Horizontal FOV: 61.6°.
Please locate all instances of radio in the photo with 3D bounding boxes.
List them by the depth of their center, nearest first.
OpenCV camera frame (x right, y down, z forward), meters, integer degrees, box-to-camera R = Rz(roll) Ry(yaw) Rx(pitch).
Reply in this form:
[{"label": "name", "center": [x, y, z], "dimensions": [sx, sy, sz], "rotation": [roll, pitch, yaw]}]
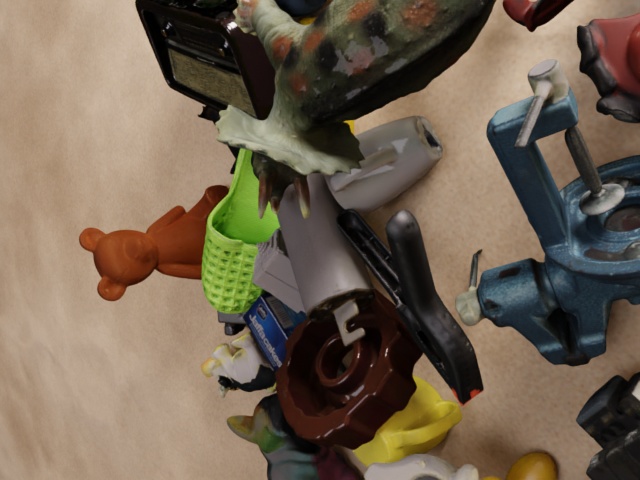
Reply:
[{"label": "radio", "center": [-0.127, -0.232, 0.655], "dimensions": [0.230, 0.073, 0.130], "rotation": [30, 149, 38]}]

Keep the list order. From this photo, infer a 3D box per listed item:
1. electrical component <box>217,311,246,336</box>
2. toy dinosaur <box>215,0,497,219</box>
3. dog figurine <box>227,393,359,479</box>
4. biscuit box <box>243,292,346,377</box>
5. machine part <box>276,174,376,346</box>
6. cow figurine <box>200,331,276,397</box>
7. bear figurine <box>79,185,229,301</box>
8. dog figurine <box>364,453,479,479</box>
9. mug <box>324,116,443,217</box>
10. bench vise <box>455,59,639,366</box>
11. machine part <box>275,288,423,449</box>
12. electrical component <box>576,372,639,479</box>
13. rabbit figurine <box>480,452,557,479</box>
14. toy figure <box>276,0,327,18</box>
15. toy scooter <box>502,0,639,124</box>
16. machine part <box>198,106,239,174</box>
[{"label": "electrical component", "center": [-0.123, 0.090, 0.798], "dimensions": [0.078, 0.045, 0.102], "rotation": [-6, 100, 16]}, {"label": "toy dinosaur", "center": [0.053, -0.167, 0.439], "dimensions": [0.405, 0.131, 0.192], "rotation": [-32, 57, 29]}, {"label": "dog figurine", "center": [-0.037, 0.316, 0.729], "dimensions": [0.219, 0.108, 0.191], "rotation": [38, 127, 34]}, {"label": "biscuit box", "center": [-0.020, 0.159, 0.702], "dimensions": [0.203, 0.059, 0.063], "rotation": [56, 132, 18]}, {"label": "machine part", "center": [-0.001, -0.002, 0.584], "dimensions": [0.079, 0.079, 0.243], "rotation": [-43, 55, 41]}, {"label": "cow figurine", "center": [-0.110, 0.189, 0.795], "dimensions": [0.167, 0.068, 0.098], "rotation": [-36, 84, 44]}, {"label": "bear figurine", "center": [-0.219, 0.004, 0.759], "dimensions": [0.132, 0.196, 0.120], "rotation": [-30, 77, 43]}, {"label": "dog figurine", "center": [0.108, 0.278, 0.564], "dimensions": [0.172, 0.190, 0.121], "rotation": [-30, 69, 17]}, {"label": "mug", "center": [0.061, -0.080, 0.538], "dimensions": [0.107, 0.109, 0.081], "rotation": [-28, 83, 32]}, {"label": "bench vise", "center": [0.181, -0.015, 0.394], "dimensions": [0.224, 0.129, 0.240], "rotation": [-14, 127, 38]}, {"label": "machine part", "center": [0.029, 0.136, 0.587], "dimensions": [0.179, 0.056, 0.179], "rotation": [-33, 36, 28]}, {"label": "electrical component", "center": [0.262, 0.164, 0.398], "dimensions": [0.134, 0.115, 0.058], "rotation": [47, 125, 25]}, {"label": "rabbit figurine", "center": [0.198, 0.292, 0.497], "dimensions": [0.173, 0.122, 0.162], "rotation": [-33, 74, 62]}, {"label": "toy figure", "center": [-0.057, -0.289, 0.625], "dimensions": [0.155, 0.064, 0.057], "rotation": [25, 155, 42]}, {"label": "toy scooter", "center": [0.211, -0.155, 0.375], "dimensions": [0.135, 0.075, 0.184], "rotation": [-21, 83, 19]}, {"label": "machine part", "center": [-0.115, -0.136, 0.736], "dimensions": [0.139, 0.039, 0.084], "rotation": [51, 139, 19]}]
